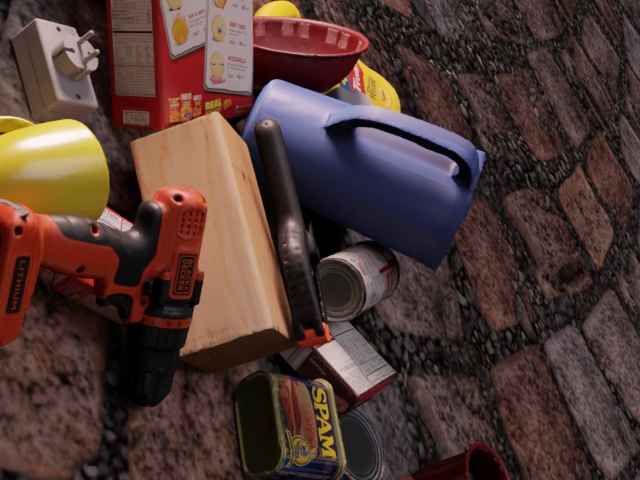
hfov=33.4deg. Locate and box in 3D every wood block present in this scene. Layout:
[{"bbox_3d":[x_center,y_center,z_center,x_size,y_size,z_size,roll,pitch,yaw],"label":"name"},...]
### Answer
[{"bbox_3d":[-0.095,0.004,0.959,0.090,0.090,0.206,48,26,-68],"label":"wood block"}]

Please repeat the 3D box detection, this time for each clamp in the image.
[{"bbox_3d":[-0.008,0.001,1.164,0.120,0.039,0.171,21,52,-54],"label":"clamp"},{"bbox_3d":[-0.019,0.012,0.994,0.164,0.036,0.210,67,9,-60],"label":"clamp"}]

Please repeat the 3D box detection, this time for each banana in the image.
[{"bbox_3d":[-0.057,-0.245,1.283,0.069,0.037,0.197,53,32,-13],"label":"banana"}]

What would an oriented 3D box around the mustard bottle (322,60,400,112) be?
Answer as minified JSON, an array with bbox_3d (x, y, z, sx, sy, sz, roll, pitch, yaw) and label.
[{"bbox_3d":[0.026,-0.199,1.338,0.191,0.058,0.096,33,48,-43],"label":"mustard bottle"}]

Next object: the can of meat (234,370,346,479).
[{"bbox_3d":[-0.030,0.174,0.981,0.083,0.058,0.102,20,50,-45],"label":"can of meat"}]

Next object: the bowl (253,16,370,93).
[{"bbox_3d":[-0.028,-0.200,1.173,0.161,0.162,0.055,-40,141,-58],"label":"bowl"}]

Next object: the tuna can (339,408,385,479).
[{"bbox_3d":[0.025,0.208,1.054,0.086,0.034,0.086,35,40,-37],"label":"tuna can"}]

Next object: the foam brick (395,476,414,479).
[{"bbox_3d":[0.054,0.262,1.013,0.051,0.078,0.053,7,61,-52],"label":"foam brick"}]

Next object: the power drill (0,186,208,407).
[{"bbox_3d":[-0.176,0.044,0.822,0.187,0.057,0.184,3,100,-45],"label":"power drill"}]

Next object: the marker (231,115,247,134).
[{"bbox_3d":[-0.070,-0.103,1.172,0.121,0.020,0.020,59,32,-4],"label":"marker"}]

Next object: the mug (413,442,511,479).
[{"bbox_3d":[0.144,0.274,1.129,0.117,0.082,0.093,-9,74,-57],"label":"mug"}]

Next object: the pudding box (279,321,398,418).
[{"bbox_3d":[0.013,0.117,1.071,0.113,0.039,0.089,48,27,15],"label":"pudding box"}]

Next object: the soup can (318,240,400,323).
[{"bbox_3d":[0.034,0.042,1.095,0.068,0.069,0.102,63,26,2],"label":"soup can"}]

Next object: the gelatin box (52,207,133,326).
[{"bbox_3d":[-0.183,0.018,0.904,0.073,0.030,0.089,35,40,-35],"label":"gelatin box"}]

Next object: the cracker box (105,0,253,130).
[{"bbox_3d":[-0.135,-0.221,1.036,0.163,0.072,0.214,-23,115,-59],"label":"cracker box"}]

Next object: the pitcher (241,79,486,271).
[{"bbox_3d":[0.042,-0.079,1.098,0.243,0.149,0.145,23,16,1],"label":"pitcher"}]
